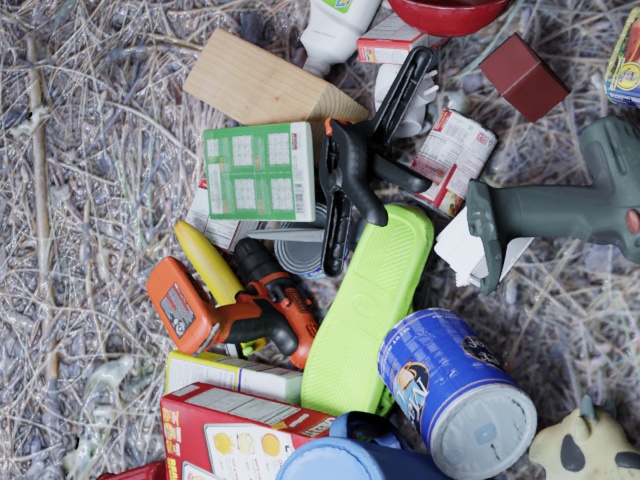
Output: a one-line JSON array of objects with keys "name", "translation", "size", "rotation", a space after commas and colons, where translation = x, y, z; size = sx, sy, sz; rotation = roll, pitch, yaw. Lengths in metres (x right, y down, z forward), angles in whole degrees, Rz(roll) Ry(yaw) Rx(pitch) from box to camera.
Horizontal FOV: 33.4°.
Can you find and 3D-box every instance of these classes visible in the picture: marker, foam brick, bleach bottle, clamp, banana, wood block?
[{"name": "marker", "translation": [-0.109, 0.106, 1.258], "size": [0.020, 0.020, 0.121], "rotation": [-33, 58, 22]}, {"name": "foam brick", "translation": [0.209, -0.166, 1.094], "size": [0.051, 0.078, 0.053], "rotation": [-42, 53, 17]}, {"name": "bleach bottle", "translation": [0.033, -0.314, 1.280], "size": [0.103, 0.068, 0.251], "rotation": [22, 89, 35]}, {"name": "clamp", "translation": [0.023, -0.048, 1.118], "size": [0.120, 0.039, 0.171], "rotation": [-50, 36, 39]}, {"name": "clamp", "translation": [0.061, -0.106, 1.148], "size": [0.210, 0.036, 0.164], "rotation": [-24, 55, 59]}, {"name": "banana", "translation": [-0.108, 0.059, 1.240], "size": [0.037, 0.069, 0.198], "rotation": [-33, 62, -2]}, {"name": "wood block", "translation": [-0.056, -0.168, 1.272], "size": [0.206, 0.090, 0.090], "rotation": [33, 93, 38]}]

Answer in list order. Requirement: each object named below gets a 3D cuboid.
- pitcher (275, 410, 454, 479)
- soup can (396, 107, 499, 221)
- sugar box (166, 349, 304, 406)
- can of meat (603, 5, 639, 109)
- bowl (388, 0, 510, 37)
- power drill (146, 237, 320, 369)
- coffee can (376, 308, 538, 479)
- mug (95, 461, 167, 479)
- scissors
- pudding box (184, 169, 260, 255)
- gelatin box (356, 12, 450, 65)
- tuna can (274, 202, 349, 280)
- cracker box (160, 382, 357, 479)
[{"name": "pitcher", "translation": [0.053, 0.236, 0.956], "size": [0.149, 0.242, 0.145], "rotation": [17, 81, 32]}, {"name": "soup can", "translation": [0.134, -0.080, 1.121], "size": [0.069, 0.068, 0.102], "rotation": [31, 92, 38]}, {"name": "sugar box", "translation": [-0.096, 0.181, 1.194], "size": [0.176, 0.048, 0.093], "rotation": [8, 98, 34]}, {"name": "can of meat", "translation": [0.331, -0.172, 1.024], "size": [0.084, 0.057, 0.102], "rotation": [22, 86, 41]}, {"name": "bowl", "translation": [0.139, -0.267, 1.163], "size": [0.162, 0.055, 0.162], "rotation": [0, 39, 0]}, {"name": "power drill", "translation": [-0.093, 0.061, 1.158], "size": [0.057, 0.187, 0.184], "rotation": [-54, 53, 26]}, {"name": "coffee can", "translation": [0.125, 0.142, 1.000], "size": [0.103, 0.102, 0.140], "rotation": [-50, 31, 10]}, {"name": "mug", "translation": [-0.197, 0.311, 1.212], "size": [0.082, 0.093, 0.117], "rotation": [-22, 93, 22]}, {"name": "scissors", "translation": [0.023, 0.013, 1.162], "size": [0.202, 0.016, 0.096], "rotation": [-14, 76, 10]}, {"name": "pudding box", "translation": [-0.111, -0.043, 1.301], "size": [0.090, 0.039, 0.113], "rotation": [19, 87, 37]}, {"name": "gelatin box", "translation": [0.095, -0.226, 1.196], "size": [0.073, 0.030, 0.089], "rotation": [12, 38, 36]}, {"name": "tuna can", "translation": [-0.008, 0.001, 1.215], "size": [0.086, 0.033, 0.086], "rotation": [-13, 67, 31]}, {"name": "cracker box", "translation": [-0.062, 0.248, 1.105], "size": [0.214, 0.071, 0.164], "rotation": [8, 108, 35]}]
